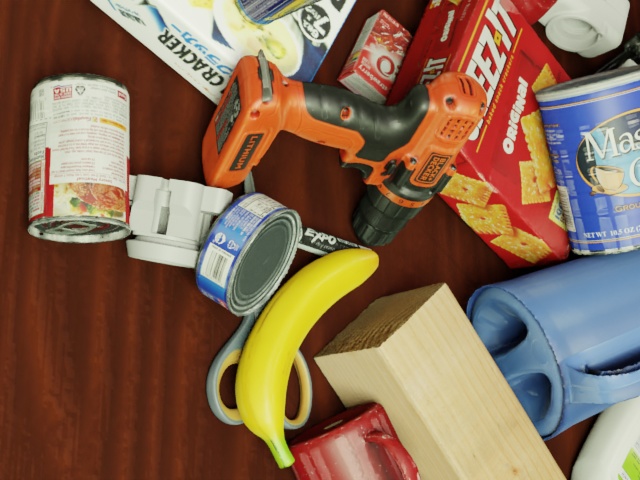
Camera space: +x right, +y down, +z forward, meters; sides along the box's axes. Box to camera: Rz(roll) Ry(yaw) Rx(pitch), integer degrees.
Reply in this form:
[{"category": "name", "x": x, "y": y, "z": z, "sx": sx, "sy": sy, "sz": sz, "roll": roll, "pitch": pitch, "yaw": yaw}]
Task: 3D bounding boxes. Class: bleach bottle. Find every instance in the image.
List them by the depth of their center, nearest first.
[{"category": "bleach bottle", "x": 0.280, "y": 0.202, "z": 0.982, "sx": 0.250, "sy": 0.068, "sz": 0.102, "roll": -42, "pitch": 102, "yaw": -32}]

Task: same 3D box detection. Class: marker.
[{"category": "marker", "x": -0.006, "y": 0.001, "z": 0.845, "sx": 0.120, "sy": 0.020, "sz": 0.020, "roll": 19, "pitch": 68, "yaw": -39}]

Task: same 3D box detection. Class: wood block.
[{"category": "wood block", "x": 0.100, "y": 0.148, "z": 0.850, "sx": 0.090, "sy": 0.091, "sz": 0.206, "roll": -40, "pitch": 102, "yaw": -35}]

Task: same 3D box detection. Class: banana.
[{"category": "banana", "x": -0.016, "y": 0.070, "z": 0.800, "sx": 0.069, "sy": 0.037, "sz": 0.197, "roll": 43, "pitch": 55, "yaw": -25}]

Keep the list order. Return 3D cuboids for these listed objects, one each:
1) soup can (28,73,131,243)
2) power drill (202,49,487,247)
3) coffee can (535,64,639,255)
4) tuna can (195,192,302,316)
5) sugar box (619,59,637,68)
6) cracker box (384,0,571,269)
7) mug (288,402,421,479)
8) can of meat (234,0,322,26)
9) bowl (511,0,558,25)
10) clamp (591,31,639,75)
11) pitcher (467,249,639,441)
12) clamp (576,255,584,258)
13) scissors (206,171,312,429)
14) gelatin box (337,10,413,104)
[{"category": "soup can", "x": -0.164, "y": -0.054, "z": 0.728, "sx": 0.068, "sy": 0.069, "sz": 0.102, "roll": 6, "pitch": 75, "yaw": -34}, {"category": "power drill", "x": 0.010, "y": -0.065, "z": 0.805, "sx": 0.187, "sy": 0.185, "sz": 0.057, "roll": 6, "pitch": 49, "yaw": -23}, {"category": "coffee can", "x": 0.247, "y": -0.069, "z": 0.900, "sx": 0.102, "sy": 0.103, "sz": 0.140, "roll": -21, "pitch": 101, "yaw": -37}, {"category": "tuna can", "x": -0.051, "y": 0.009, "z": 0.764, "sx": 0.034, "sy": 0.086, "sz": 0.086, "roll": 29, "pitch": 54, "yaw": 21}, {"category": "sugar box", "x": 0.330, "y": -0.112, "z": 1.034, "sx": 0.093, "sy": 0.048, "sz": 0.176, "roll": 50, "pitch": 13, "yaw": 20}, {"category": "cracker box", "x": 0.160, "y": -0.100, "z": 0.941, "sx": 0.213, "sy": 0.072, "sz": 0.164, "roll": 42, "pitch": 58, "yaw": -34}, {"category": "mug", "x": 0.031, "y": 0.170, "z": 0.783, "sx": 0.093, "sy": 0.117, "sz": 0.081, "roll": -24, "pitch": 88, "yaw": -32}, {"category": "can of meat", "x": -0.008, "y": -0.203, "z": 0.778, "sx": 0.101, "sy": 0.084, "sz": 0.057, "roll": -31, "pitch": 97, "yaw": -35}, {"category": "bowl", "x": 0.189, "y": -0.262, "z": 0.990, "sx": 0.161, "sy": 0.055, "sz": 0.162, "roll": -20, "pitch": 115, "yaw": -51}, {"category": "clamp", "x": 0.321, "y": -0.185, "z": 1.083, "sx": 0.036, "sy": 0.165, "sz": 0.209, "roll": 53, "pitch": 31, "yaw": 8}, {"category": "pitcher", "x": 0.260, "y": 0.070, "z": 0.897, "sx": 0.242, "sy": 0.145, "sz": 0.149, "roll": -18, "pitch": 60, "yaw": -22}, {"category": "clamp", "x": 0.278, "y": 0.062, "z": 1.007, "sx": 0.120, "sy": 0.039, "sz": 0.171, "roll": -14, "pitch": 61, "yaw": -18}, {"category": "scissors", "x": -0.060, "y": 0.051, "z": 0.807, "sx": 0.096, "sy": 0.016, "sz": 0.202, "roll": -17, "pitch": 88, "yaw": -37}, {"category": "gelatin box", "x": 0.067, "y": -0.145, "z": 0.934, "sx": 0.089, "sy": 0.030, "sz": 0.073, "roll": 37, "pitch": 61, "yaw": -22}]
